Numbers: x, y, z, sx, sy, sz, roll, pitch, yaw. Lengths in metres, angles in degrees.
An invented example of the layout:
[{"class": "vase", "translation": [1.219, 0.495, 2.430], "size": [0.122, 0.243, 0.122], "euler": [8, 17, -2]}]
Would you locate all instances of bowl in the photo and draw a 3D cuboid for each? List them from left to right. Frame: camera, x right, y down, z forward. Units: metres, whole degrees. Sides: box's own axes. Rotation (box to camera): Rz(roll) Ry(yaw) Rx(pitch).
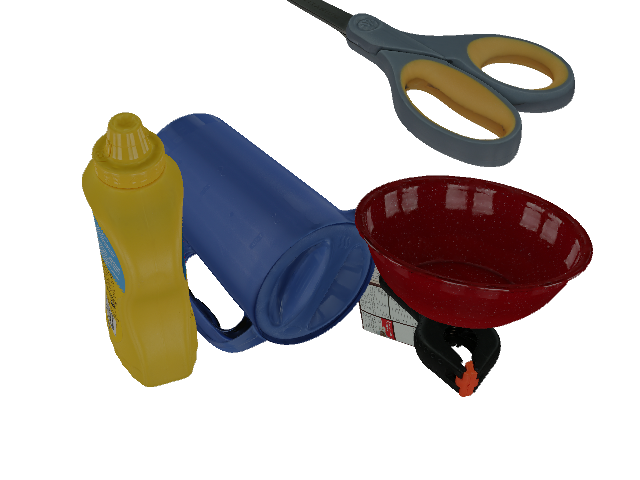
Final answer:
[{"class": "bowl", "translation": [0.101, 0.013, 0.736], "size": [0.162, 0.055, 0.162], "euler": [4, 29, -3]}]

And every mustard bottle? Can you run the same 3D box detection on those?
[{"class": "mustard bottle", "translation": [-0.112, -0.001, 0.660], "size": [0.058, 0.096, 0.192], "euler": [-13, -41, -13]}]

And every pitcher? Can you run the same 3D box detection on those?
[{"class": "pitcher", "translation": [-0.077, -0.014, 1.013], "size": [0.148, 0.145, 0.243], "euler": [-11, 39, -37]}]

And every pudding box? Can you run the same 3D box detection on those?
[{"class": "pudding box", "translation": [0.099, 0.078, 1.237], "size": [0.114, 0.090, 0.039], "euler": [15, 47, 26]}]

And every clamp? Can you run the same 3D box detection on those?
[{"class": "clamp", "translation": [0.132, 0.076, 1.000], "size": [0.120, 0.039, 0.171], "euler": [-9, 40, -9]}]

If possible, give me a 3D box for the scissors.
[{"class": "scissors", "translation": [0.043, -0.102, 0.525], "size": [0.096, 0.016, 0.202], "euler": [-20, 47, -21]}]
